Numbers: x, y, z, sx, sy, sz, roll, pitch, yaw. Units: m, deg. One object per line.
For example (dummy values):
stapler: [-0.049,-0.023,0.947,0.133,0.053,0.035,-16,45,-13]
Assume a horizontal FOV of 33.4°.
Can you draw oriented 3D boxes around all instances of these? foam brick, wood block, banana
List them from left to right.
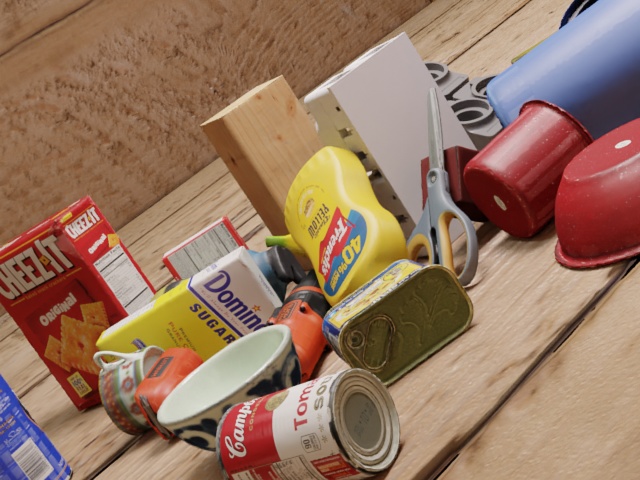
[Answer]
wood block: [-0.036,-0.073,1.231,0.090,0.206,0.091,-37,13,-19]
banana: [0.008,0.000,1.111,0.069,0.037,0.198,-8,-4,-24]
foam brick: [0.136,-0.049,0.964,0.078,0.053,0.051,8,-16,-36]

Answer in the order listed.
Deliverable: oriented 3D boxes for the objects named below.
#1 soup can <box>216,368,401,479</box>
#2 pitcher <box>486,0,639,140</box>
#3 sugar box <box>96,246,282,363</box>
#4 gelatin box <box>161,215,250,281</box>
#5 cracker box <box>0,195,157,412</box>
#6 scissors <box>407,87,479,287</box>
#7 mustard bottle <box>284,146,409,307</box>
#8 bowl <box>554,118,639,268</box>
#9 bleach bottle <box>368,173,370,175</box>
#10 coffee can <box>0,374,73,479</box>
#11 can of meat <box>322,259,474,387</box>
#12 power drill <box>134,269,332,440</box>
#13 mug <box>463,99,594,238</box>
soup can: [-0.008,0.126,0.683,0.102,0.068,0.068,-23,15,37]
pitcher: [0.275,-0.169,0.970,0.243,0.145,0.149,-33,2,16]
sugar box: [-0.127,0.092,1.083,0.176,0.093,0.048,-32,12,9]
gelatin box: [-0.123,0.026,1.215,0.089,0.073,0.030,-33,10,5]
cracker box: [-0.272,0.078,1.224,0.164,0.213,0.072,-25,14,36]
scissors: [0.092,-0.034,0.931,0.096,0.016,0.202,-46,40,36]
mustard bottle: [0.030,0.008,0.932,0.096,0.058,0.192,-59,38,27]
bowl: [0.231,-0.047,0.778,0.162,0.055,0.162,-32,12,7]
bleach bottle: [0.046,-0.072,1.349,0.251,0.068,0.102,-30,35,42]
coffee can: [-0.324,0.202,1.041,0.103,0.140,0.103,-32,12,7]
can of meat: [0.055,0.060,0.813,0.102,0.057,0.084,-35,10,-7]
power drill: [-0.068,0.100,0.976,0.188,0.057,0.184,-28,12,23]
mug: [0.174,-0.051,0.898,0.081,0.093,0.117,-41,-17,-15]
